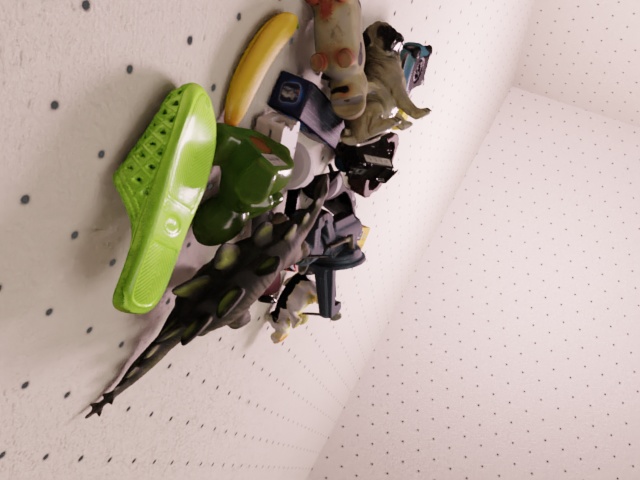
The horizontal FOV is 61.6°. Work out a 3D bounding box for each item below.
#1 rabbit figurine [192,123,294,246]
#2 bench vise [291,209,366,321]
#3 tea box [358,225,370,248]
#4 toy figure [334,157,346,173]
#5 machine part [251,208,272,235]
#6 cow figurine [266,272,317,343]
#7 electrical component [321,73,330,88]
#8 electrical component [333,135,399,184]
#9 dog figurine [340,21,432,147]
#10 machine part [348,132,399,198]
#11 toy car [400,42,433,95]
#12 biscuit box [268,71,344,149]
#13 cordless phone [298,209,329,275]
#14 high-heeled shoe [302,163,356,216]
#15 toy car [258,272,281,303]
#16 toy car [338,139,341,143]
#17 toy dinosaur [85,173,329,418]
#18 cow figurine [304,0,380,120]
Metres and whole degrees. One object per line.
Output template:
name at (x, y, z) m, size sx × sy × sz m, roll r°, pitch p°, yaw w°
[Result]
rabbit figurine at (-0.122, -0.071, 0.766) m, size 0.170 × 0.121 × 0.159 m, roll -52°, pitch 174°, yaw 22°
bench vise at (0.013, 0.053, 1.025) m, size 0.223 × 0.129 × 0.240 m, roll -39°, pitch 130°, yaw -60°
tea box at (0.063, 0.000, 1.380) m, size 0.169 × 0.068 × 0.098 m, roll -6°, pitch 120°, yaw -68°
toy figure at (0.079, -0.201, 1.184) m, size 0.154 × 0.058 × 0.064 m, roll -52°, pitch 164°, yaw -48°
machine part at (-0.098, 0.001, 0.922) m, size 0.084 × 0.039 × 0.138 m, roll -46°, pitch 140°, yaw -56°
cow figurine at (-0.068, 0.149, 1.202) m, size 0.167 × 0.098 × 0.068 m, roll -47°, pitch 169°, yaw 5°
electrical component at (0.035, -0.315, 0.931) m, size 0.078 × 0.045 × 0.102 m, roll -4°, pitch 118°, yaw -68°
electrical component at (0.087, -0.185, 1.096) m, size 0.115 × 0.134 × 0.058 m, roll 7°, pitch 145°, yaw -37°
dog figurine at (0.085, -0.276, 0.950) m, size 0.172 × 0.190 × 0.121 m, roll -25°, pitch -178°, yaw -28°
machine part at (0.132, -0.193, 1.340) m, size 0.179 × 0.056 × 0.179 m, roll -52°, pitch 158°, yaw -31°
toy car at (0.166, -0.368, 1.126) m, size 0.162 × 0.103 × 0.109 m, roll -46°, pitch 154°, yaw -50°
biscuit box at (-0.015, -0.213, 0.902) m, size 0.062 × 0.059 × 0.202 m, roll -66°, pitch 162°, yaw 3°
cordless phone at (-0.039, 0.007, 1.127) m, size 0.184 × 0.089 × 0.146 m, roll -5°, pitch 120°, yaw -56°
high-heeled shoe at (0.028, -0.070, 1.086) m, size 0.249 × 0.086 × 0.145 m, roll -63°, pitch 136°, yaw -67°
toy car at (-0.126, 0.076, 0.983) m, size 0.202 × 0.053 × 0.089 m, roll 3°, pitch 96°, yaw -69°
toy car at (0.072, -0.277, 1.036) m, size 0.201 × 0.074 × 0.056 m, roll -63°, pitch 161°, yaw -6°
toy dinosaur at (-0.146, 0.076, 0.786) m, size 0.471 × 0.105 × 0.198 m, roll -48°, pitch 174°, yaw 0°
cow figurine at (0.036, -0.286, 0.837) m, size 0.127 × 0.086 × 0.194 m, roll -29°, pitch 114°, yaw -64°
